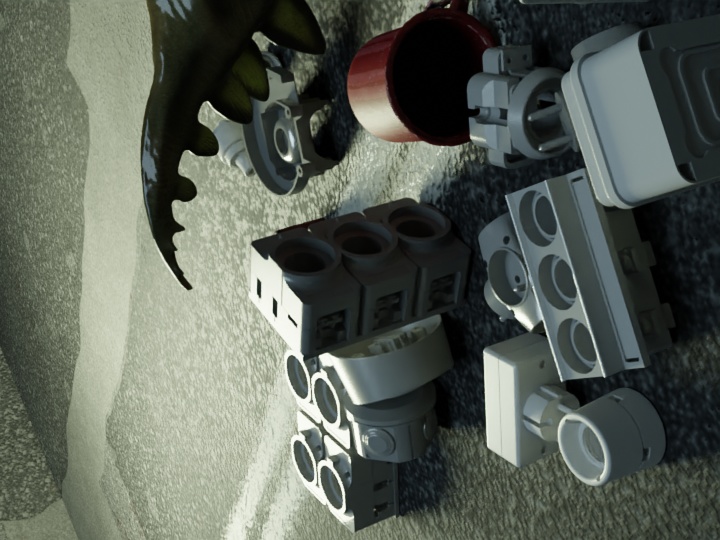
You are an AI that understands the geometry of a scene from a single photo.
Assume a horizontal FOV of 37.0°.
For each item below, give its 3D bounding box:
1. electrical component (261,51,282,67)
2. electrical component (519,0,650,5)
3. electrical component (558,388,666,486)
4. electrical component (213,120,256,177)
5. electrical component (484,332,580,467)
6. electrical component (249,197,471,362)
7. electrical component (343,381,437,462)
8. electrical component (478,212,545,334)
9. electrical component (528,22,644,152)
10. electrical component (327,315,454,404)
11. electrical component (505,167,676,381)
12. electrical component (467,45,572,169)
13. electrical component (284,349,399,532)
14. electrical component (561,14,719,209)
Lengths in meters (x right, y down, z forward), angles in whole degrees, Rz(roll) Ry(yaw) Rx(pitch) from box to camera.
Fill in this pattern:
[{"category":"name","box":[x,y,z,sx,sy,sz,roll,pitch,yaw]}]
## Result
[{"category":"electrical component","box":[-0.100,-0.190,1.040,0.046,0.040,0.040,15,118,65]},{"category":"electrical component","box":[0.123,-0.189,0.569,0.099,0.100,0.048,103,153,-43]},{"category":"electrical component","box":[0.164,0.111,0.708,0.055,0.047,0.055,37,136,49]},{"category":"electrical component","box":[-0.125,-0.124,1.115,0.062,0.043,0.043,57,148,26]},{"category":"electrical component","box":[0.130,0.098,0.764,0.076,0.047,0.083,27,128,54]},{"category":"electrical component","box":[0.000,0.000,0.838,0.089,0.150,0.061,46,143,42]},{"category":"electrical component","box":[0.028,0.125,0.932,0.080,0.080,0.051,30,136,53]},{"category":"electrical component","box":[0.112,0.009,0.751,0.077,0.044,0.079,63,148,20]},{"category":"electrical component","box":[0.138,-0.092,0.619,0.043,0.079,0.077,22,-132,-83]},{"category":"electrical component","box":[0.026,0.069,0.888,0.099,0.099,0.064,-16,96,62]},{"category":"electrical component","box":[0.144,0.000,0.668,0.079,0.063,0.121,-19,88,62]},{"category":"electrical component","box":[0.107,-0.102,0.688,0.057,0.058,0.078,27,127,58]},{"category":"electrical component","box":[-0.018,0.148,1.048,0.105,0.060,0.186,32,131,52]},{"category":"electrical component","box":[0.165,-0.081,0.534,0.057,0.113,0.078,-19,88,59]}]
